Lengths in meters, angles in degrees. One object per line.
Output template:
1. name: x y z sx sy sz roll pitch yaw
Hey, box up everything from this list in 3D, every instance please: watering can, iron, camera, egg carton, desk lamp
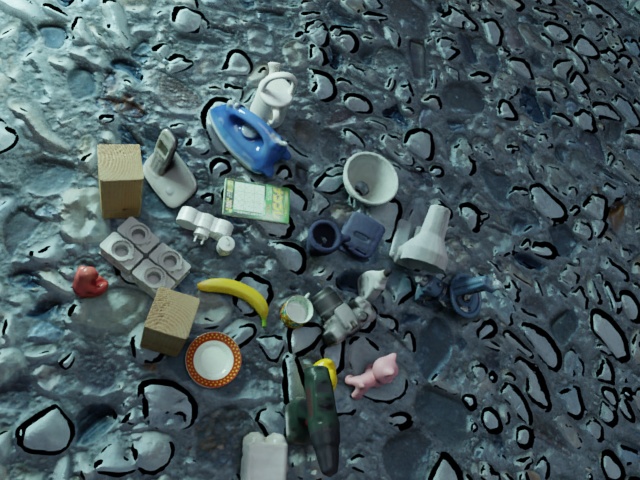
1. watering can: -0.125 -0.403 1.561 0.101 0.193 0.173 -20 77 -26
2. iron: -0.190 -0.295 1.523 0.258 0.141 0.119 41 61 -1
3. camera: 0.053 0.177 1.444 0.143 0.100 0.137 -31 82 -28
4. egg carton: -0.124 0.504 1.262 0.107 0.069 0.150 8 66 -17
5. desk lamp: 0.270 0.007 1.530 0.118 0.213 0.203 21 63 -11

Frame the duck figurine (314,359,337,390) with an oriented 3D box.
1. duck figurine: 0.013 0.333 1.374 0.077 0.086 0.104 25 62 -9

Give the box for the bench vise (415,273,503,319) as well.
1. bench vise: 0.361 0.140 1.505 0.208 0.219 0.121 5 67 -18

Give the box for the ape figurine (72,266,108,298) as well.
1. ape figurine: -0.514 0.087 1.275 0.076 0.092 0.078 -29 81 -27

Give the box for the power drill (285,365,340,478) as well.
1. power drill: -0.013 0.401 1.266 0.076 0.208 0.229 2 68 -19

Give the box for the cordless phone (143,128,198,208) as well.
1. cordless phone: -0.356 -0.174 1.387 0.094 0.184 0.147 -38 85 -28

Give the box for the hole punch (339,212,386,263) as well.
1. hole punch: 0.110 -0.007 1.546 0.109 0.091 0.101 28 62 -7

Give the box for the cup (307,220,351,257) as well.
1. cup: 0.014 0.005 1.503 0.118 0.094 0.091 2 68 -20

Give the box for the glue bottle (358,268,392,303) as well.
1. glue bottle: 0.144 0.106 1.465 0.037 0.173 0.078 5 67 -18

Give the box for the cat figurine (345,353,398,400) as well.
1. cat figurine: 0.138 0.332 1.402 0.128 0.117 0.067 -26 79 -27

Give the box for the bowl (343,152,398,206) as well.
1. bowl: 0.134 -0.162 1.627 0.168 0.074 0.167 8 67 -17
